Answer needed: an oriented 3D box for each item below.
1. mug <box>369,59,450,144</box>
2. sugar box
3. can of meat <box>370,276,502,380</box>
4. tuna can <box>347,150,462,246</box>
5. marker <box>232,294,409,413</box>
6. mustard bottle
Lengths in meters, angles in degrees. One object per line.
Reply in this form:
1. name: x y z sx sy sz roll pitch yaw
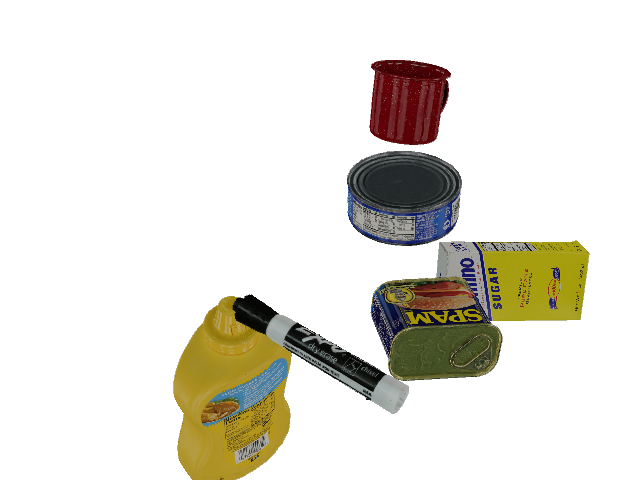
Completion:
1. mug: 0.110 -0.164 1.259 0.093 0.081 0.117 23 28 38
2. sugar box: 0.229 0.050 1.290 0.176 0.093 0.048 -2 20 -9
3. can of meat: 0.102 0.077 0.967 0.102 0.057 0.084 -2 31 -12
4. tuna can: 0.063 -0.032 0.805 0.086 0.034 0.086 -1 34 0
5. marker: -0.003 0.066 0.641 0.121 0.020 0.020 28 11 21
6. mustard bottle: -0.067 0.110 0.824 0.096 0.192 0.058 -27 55 -25
